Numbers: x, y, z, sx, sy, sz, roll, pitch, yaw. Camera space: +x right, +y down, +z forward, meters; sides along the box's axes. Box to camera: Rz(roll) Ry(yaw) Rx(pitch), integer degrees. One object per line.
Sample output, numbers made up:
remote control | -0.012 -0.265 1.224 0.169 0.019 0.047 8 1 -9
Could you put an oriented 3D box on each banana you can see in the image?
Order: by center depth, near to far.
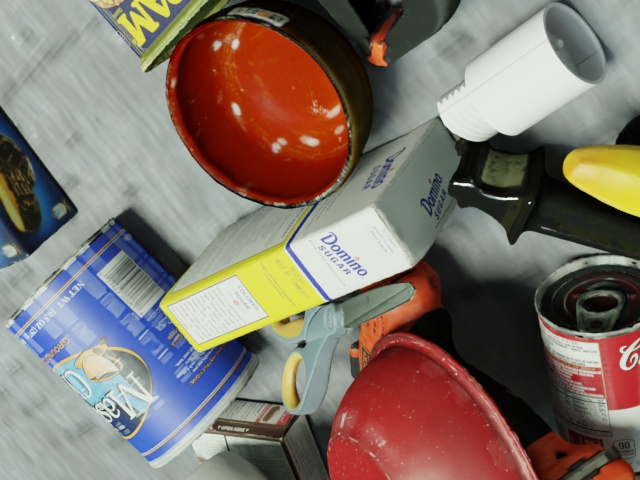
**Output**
banana | 0.212 -0.027 0.470 0.198 0.037 0.069 -4 143 24

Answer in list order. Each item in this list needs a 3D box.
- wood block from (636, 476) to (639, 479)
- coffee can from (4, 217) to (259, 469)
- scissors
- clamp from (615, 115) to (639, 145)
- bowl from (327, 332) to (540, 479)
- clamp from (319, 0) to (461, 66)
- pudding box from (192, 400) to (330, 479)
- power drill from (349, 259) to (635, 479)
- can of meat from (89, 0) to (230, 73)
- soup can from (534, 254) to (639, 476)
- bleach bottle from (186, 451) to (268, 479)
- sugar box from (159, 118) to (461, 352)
wood block | 0.191 0.254 0.681 0.090 0.090 0.206 -15 115 39
coffee can | -0.126 0.069 0.723 0.140 0.102 0.103 45 134 -7
scissors | 0.009 0.064 0.613 0.202 0.016 0.096 -173 83 -69
clamp | 0.213 -0.090 0.436 0.210 0.036 0.164 10 137 21
bowl | 0.051 0.132 0.561 0.162 0.055 0.162 47 150 37
clamp | 0.035 -0.136 0.468 0.120 0.039 0.171 23 161 26
pudding box | -0.040 0.173 0.797 0.090 0.039 0.113 0 125 30
power drill | 0.087 0.121 0.615 0.188 0.057 0.184 41 150 38
can of meat | -0.084 -0.152 0.559 0.084 0.057 0.102 49 133 -6
soup can | 0.156 0.068 0.573 0.069 0.068 0.102 3 126 30
bleach bottle | -0.012 0.201 0.646 0.102 0.068 0.251 53 163 -16
sugar box | -0.004 0.001 0.602 0.177 0.093 0.048 -21 112 41
